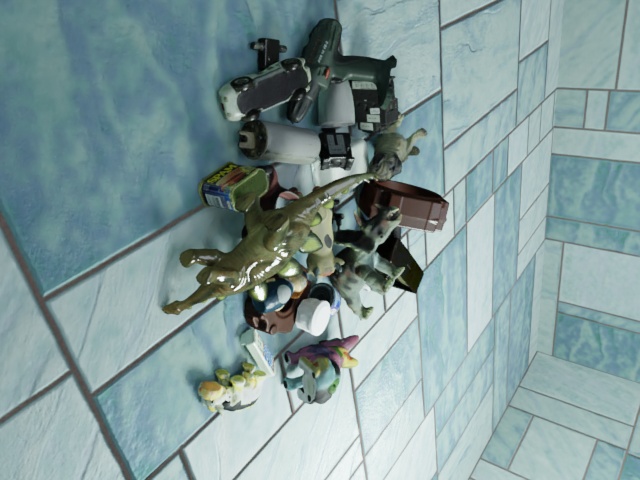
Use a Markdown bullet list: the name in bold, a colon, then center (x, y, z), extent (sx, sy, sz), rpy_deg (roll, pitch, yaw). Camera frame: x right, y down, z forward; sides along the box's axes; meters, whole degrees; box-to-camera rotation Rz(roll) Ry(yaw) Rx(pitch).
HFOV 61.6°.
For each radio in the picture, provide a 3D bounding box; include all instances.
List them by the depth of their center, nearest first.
- **radio**: center (0.189, 0.062, 1.481), extent (0.229, 0.131, 0.073), rpy_deg (47, 63, -50)

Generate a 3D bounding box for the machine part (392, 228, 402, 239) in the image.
- **machine part**: center (0.230, -0.038, 1.587), extent (0.084, 0.039, 0.138), rpy_deg (-36, 127, -53)

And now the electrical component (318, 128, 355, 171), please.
- **electrical component**: center (0.031, -0.211, 1.187), extent (0.047, 0.075, 0.119), rpy_deg (108, -19, -60)

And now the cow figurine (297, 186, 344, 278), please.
- **cow figurine**: center (-0.002, -0.004, 1.170), extent (0.085, 0.127, 0.194), rpy_deg (-11, 121, -12)

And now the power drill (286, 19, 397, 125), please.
- **power drill**: center (0.048, -0.331, 1.119), extent (0.086, 0.207, 0.232), rpy_deg (115, -14, -83)

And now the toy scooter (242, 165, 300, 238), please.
- **toy scooter**: center (-0.093, -0.060, 1.101), extent (0.135, 0.075, 0.183), rpy_deg (-6, 102, -57)

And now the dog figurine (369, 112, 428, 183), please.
- **dog figurine**: center (0.166, -0.204, 1.360), extent (0.190, 0.121, 0.172), rpy_deg (-55, 169, -26)

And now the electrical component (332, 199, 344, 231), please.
- **electrical component**: center (0.018, -0.058, 1.277), extent (0.102, 0.045, 0.078), rpy_deg (-4, 107, -54)

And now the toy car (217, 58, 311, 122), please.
- **toy car**: center (-0.098, -0.283, 1.008), extent (0.202, 0.056, 0.073), rpy_deg (-32, 128, -29)

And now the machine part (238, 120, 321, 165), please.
- **machine part**: center (-0.076, -0.193, 1.072), extent (0.243, 0.079, 0.079), rpy_deg (-6, 106, -53)

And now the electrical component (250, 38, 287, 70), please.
- **electrical component**: center (-0.098, -0.353, 1.033), extent (0.094, 0.021, 0.063), rpy_deg (-16, 115, -52)

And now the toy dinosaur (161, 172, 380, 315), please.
- **toy dinosaur**: center (-0.086, -0.002, 0.980), extent (0.471, 0.105, 0.198), rpy_deg (-37, 151, -1)

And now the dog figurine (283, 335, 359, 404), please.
- **dog figurine**: center (0.028, 0.303, 1.313), extent (0.219, 0.192, 0.108), rpy_deg (-11, 105, -36)

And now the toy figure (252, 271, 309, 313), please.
- **toy figure**: center (-0.072, 0.100, 1.102), extent (0.154, 0.058, 0.064), rpy_deg (-28, 136, -45)

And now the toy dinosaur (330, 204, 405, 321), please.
- **toy dinosaur**: center (0.087, 0.078, 1.325), extent (0.131, 0.192, 0.404), rpy_deg (-44, 168, -36)

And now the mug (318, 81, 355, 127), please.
- **mug**: center (0.043, -0.309, 1.196), extent (0.109, 0.081, 0.107), rpy_deg (-12, 102, -47)

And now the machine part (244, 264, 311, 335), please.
- **machine part**: center (-0.088, 0.124, 1.185), extent (0.179, 0.056, 0.179), rpy_deg (-24, 120, -50)

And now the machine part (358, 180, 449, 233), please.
- **machine part**: center (0.210, -0.093, 1.367), extent (0.201, 0.201, 0.087), rpy_deg (-111, -148, -70)

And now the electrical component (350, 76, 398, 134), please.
- **electrical component**: center (0.124, -0.320, 1.272), extent (0.058, 0.115, 0.134), rpy_deg (-29, 125, -41)

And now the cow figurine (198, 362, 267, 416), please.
- **cow figurine**: center (-0.188, 0.317, 1.107), extent (0.167, 0.068, 0.098), rpy_deg (-1, 108, -54)
